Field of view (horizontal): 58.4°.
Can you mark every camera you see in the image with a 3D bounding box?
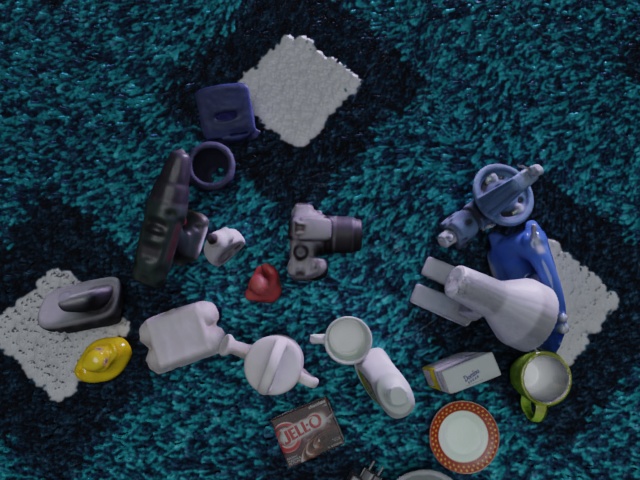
[{"bbox_3d":[0.010,0.004,1.066,0.137,0.101,0.143,2,82,0],"label":"camera"}]

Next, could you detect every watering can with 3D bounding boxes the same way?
[{"bbox_3d":[-0.088,0.215,0.987,0.173,0.194,0.101,2,82,0],"label":"watering can"}]

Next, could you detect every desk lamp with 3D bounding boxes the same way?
[{"bbox_3d":[0.279,0.104,0.997,0.203,0.213,0.118,22,82,3],"label":"desk lamp"}]

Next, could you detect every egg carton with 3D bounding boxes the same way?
[{"bbox_3d":[-0.252,0.177,1.054,0.150,0.069,0.107,-20,82,-3],"label":"egg carton"}]

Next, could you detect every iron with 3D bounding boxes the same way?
[{"bbox_3d":[0.401,0.090,1.037,0.118,0.141,0.258,-18,82,-3],"label":"iron"}]

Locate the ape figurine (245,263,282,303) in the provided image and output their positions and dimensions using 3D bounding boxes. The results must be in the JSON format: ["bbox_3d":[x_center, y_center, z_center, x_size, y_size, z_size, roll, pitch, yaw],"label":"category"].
[{"bbox_3d":[-0.108,0.083,1.058,0.078,0.092,0.076,-38,84,-5],"label":"ape figurine"}]

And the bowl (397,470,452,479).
[{"bbox_3d":[0.180,0.486,1.011,0.167,0.075,0.167,0,82,0],"label":"bowl"}]

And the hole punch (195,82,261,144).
[{"bbox_3d":[-0.177,-0.241,1.104,0.108,0.091,0.101,-10,82,-2],"label":"hole punch"}]

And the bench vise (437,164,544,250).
[{"bbox_3d":[0.311,-0.055,1.017,0.121,0.220,0.207,34,83,5],"label":"bench vise"}]

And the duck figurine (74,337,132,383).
[{"bbox_3d":[-0.402,0.219,1.038,0.104,0.086,0.077,-31,83,-5],"label":"duck figurine"}]

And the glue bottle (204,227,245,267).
[{"bbox_3d":[-0.180,0.006,1.027,0.078,0.173,0.037,-40,84,-5],"label":"glue bottle"}]

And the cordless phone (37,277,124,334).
[{"bbox_3d":[-0.435,0.112,1.003,0.147,0.185,0.094,-15,82,-2],"label":"cordless phone"}]

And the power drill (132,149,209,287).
[{"bbox_3d":[-0.259,-0.028,1.013,0.075,0.208,0.230,15,82,2],"label":"power drill"}]

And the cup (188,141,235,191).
[{"bbox_3d":[-0.211,-0.123,1.085,0.118,0.095,0.091,-33,83,-5],"label":"cup"}]
